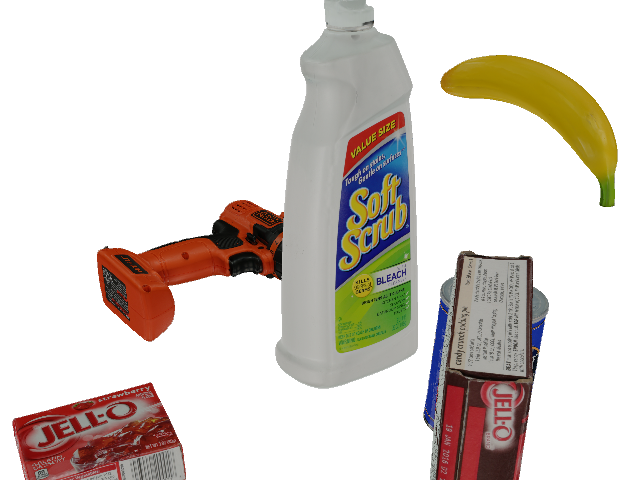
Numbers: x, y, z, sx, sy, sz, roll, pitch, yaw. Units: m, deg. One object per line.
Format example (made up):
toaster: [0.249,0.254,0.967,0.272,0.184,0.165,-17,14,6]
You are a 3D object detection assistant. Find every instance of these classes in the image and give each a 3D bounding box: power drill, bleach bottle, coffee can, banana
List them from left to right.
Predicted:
power drill: [-0.086,0.028,0.938,0.187,0.057,0.185,-17,27,-31]
bleach bottle: [0.016,-0.034,0.708,0.102,0.251,0.068,-16,25,-32]
coffee can: [0.159,0.116,1.038,0.103,0.140,0.103,4,22,-2]
banana: [0.167,-0.106,0.841,0.037,0.070,0.198,3,32,-43]

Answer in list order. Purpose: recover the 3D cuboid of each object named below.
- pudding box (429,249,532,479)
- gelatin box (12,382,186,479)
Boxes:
pudding box: [0.071,0.068,0.470,0.039,0.090,0.113,7,26,6]
gelatin box: [-0.132,0.123,0.632,0.089,0.030,0.073,-12,26,-18]
